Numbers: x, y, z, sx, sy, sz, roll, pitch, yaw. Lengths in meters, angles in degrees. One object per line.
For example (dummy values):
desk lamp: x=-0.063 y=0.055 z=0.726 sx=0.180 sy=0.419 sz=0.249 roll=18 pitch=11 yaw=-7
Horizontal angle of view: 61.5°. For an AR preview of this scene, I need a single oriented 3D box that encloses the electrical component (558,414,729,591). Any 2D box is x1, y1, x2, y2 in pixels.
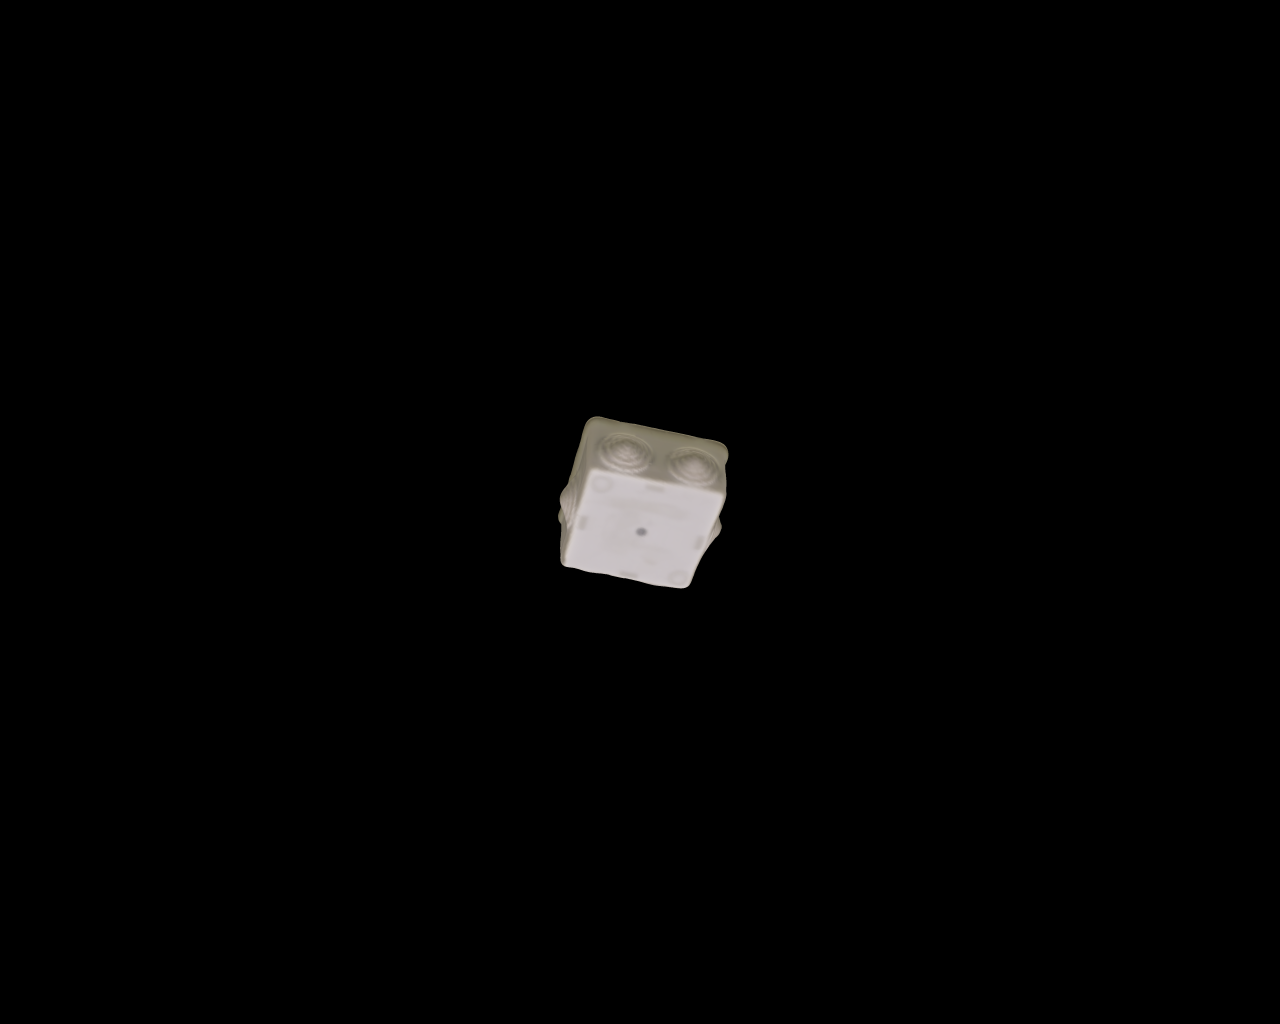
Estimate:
electrical component: x=0.001 y=-0.003 z=0.650 sx=0.100 sy=0.099 sz=0.048 roll=12 pitch=40 yaw=-10
